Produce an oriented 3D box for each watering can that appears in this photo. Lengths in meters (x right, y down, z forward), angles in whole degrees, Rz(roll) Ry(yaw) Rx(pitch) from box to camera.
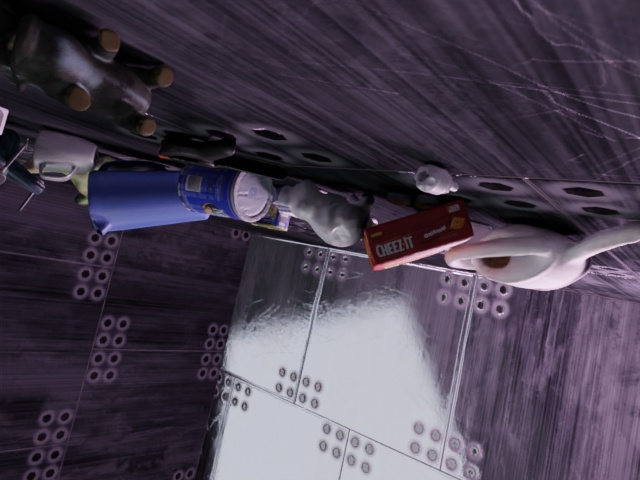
[{"bbox_3d":[0.383,0.025,0.862,0.223,0.105,0.345,11,166,-40],"label":"watering can"}]

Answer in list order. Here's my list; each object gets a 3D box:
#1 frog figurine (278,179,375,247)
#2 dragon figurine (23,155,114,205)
[{"bbox_3d":[0.003,-0.047,0.941,0.159,0.121,0.139,2,-162,-17],"label":"frog figurine"},{"bbox_3d":[-0.535,-0.158,1.322,0.410,0.123,0.241,5,172,-26],"label":"dragon figurine"}]
